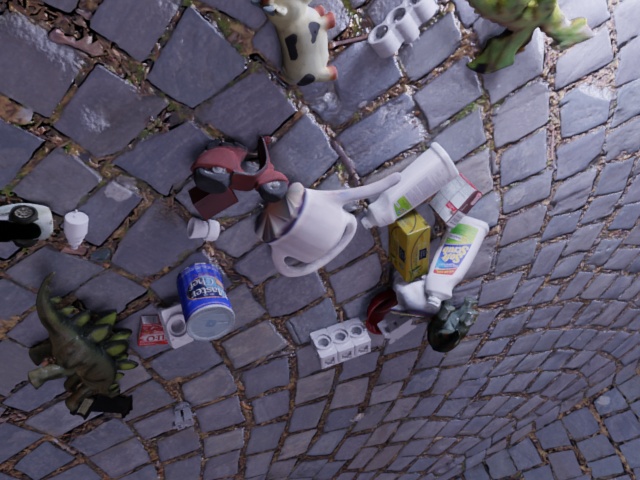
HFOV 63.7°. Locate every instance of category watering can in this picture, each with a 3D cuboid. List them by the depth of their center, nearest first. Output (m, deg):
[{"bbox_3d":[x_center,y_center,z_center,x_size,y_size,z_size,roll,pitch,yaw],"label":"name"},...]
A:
[{"bbox_3d":[0.003,-0.057,1.124,0.222,0.106,0.344,29,110,-39],"label":"watering can"}]

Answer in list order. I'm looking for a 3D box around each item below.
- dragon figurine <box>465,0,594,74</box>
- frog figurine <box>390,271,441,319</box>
[{"bbox_3d":[0.368,-0.431,1.020,0.411,0.125,0.237,-6,138,-11],"label":"dragon figurine"},{"bbox_3d":[0.257,0.124,1.361,0.137,0.122,0.161,10,81,-10],"label":"frog figurine"}]
